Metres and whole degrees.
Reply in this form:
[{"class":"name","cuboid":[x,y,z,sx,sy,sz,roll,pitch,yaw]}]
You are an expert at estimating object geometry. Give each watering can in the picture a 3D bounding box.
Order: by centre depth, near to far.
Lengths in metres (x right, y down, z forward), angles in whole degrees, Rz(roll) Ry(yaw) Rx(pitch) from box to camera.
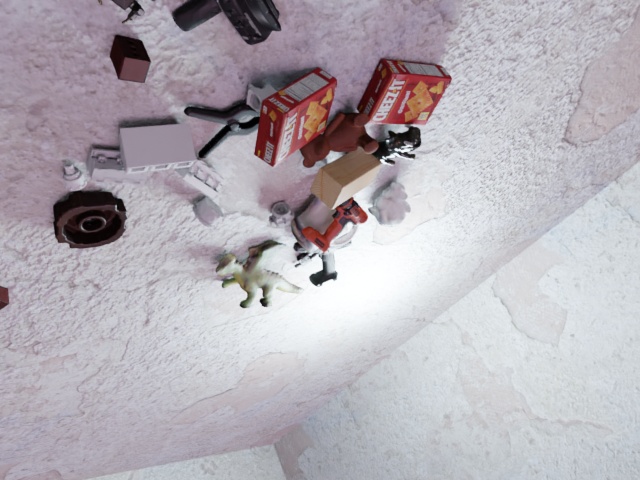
[{"class":"watering can","cuboid":[0.005,-0.083,1.644,0.224,0.106,0.340,-30,136,-2]}]

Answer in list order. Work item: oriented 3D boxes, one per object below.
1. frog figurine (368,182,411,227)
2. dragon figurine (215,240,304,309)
[{"class":"frog figurine","cuboid":[0.255,-0.121,1.767,0.137,0.125,0.156,14,143,-23]},{"class":"dragon figurine","cuboid":[-0.184,0.106,1.761,0.411,0.124,0.238,-1,131,-40]}]
